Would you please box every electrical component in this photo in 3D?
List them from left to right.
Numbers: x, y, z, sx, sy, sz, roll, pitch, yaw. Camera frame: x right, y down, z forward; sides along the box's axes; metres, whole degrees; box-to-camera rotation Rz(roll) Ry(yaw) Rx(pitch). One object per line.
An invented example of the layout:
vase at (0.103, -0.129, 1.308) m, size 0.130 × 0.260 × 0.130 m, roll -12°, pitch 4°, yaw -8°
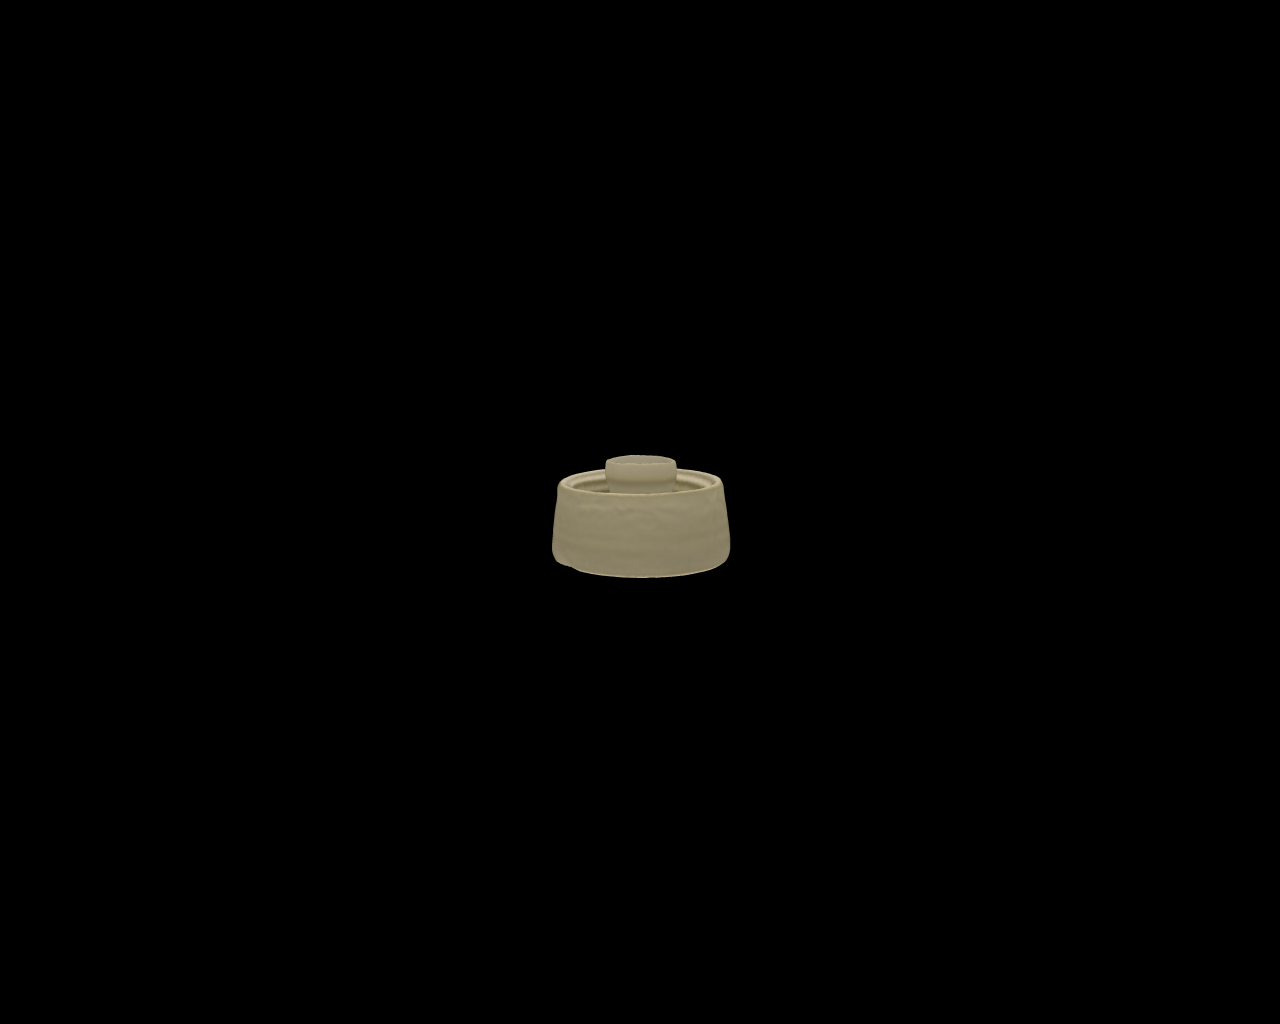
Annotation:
electrical component at (0.001, -0.003, 0.650) m, size 0.108 × 0.060 × 0.108 m, roll 0°, pitch 12°, yaw 0°
